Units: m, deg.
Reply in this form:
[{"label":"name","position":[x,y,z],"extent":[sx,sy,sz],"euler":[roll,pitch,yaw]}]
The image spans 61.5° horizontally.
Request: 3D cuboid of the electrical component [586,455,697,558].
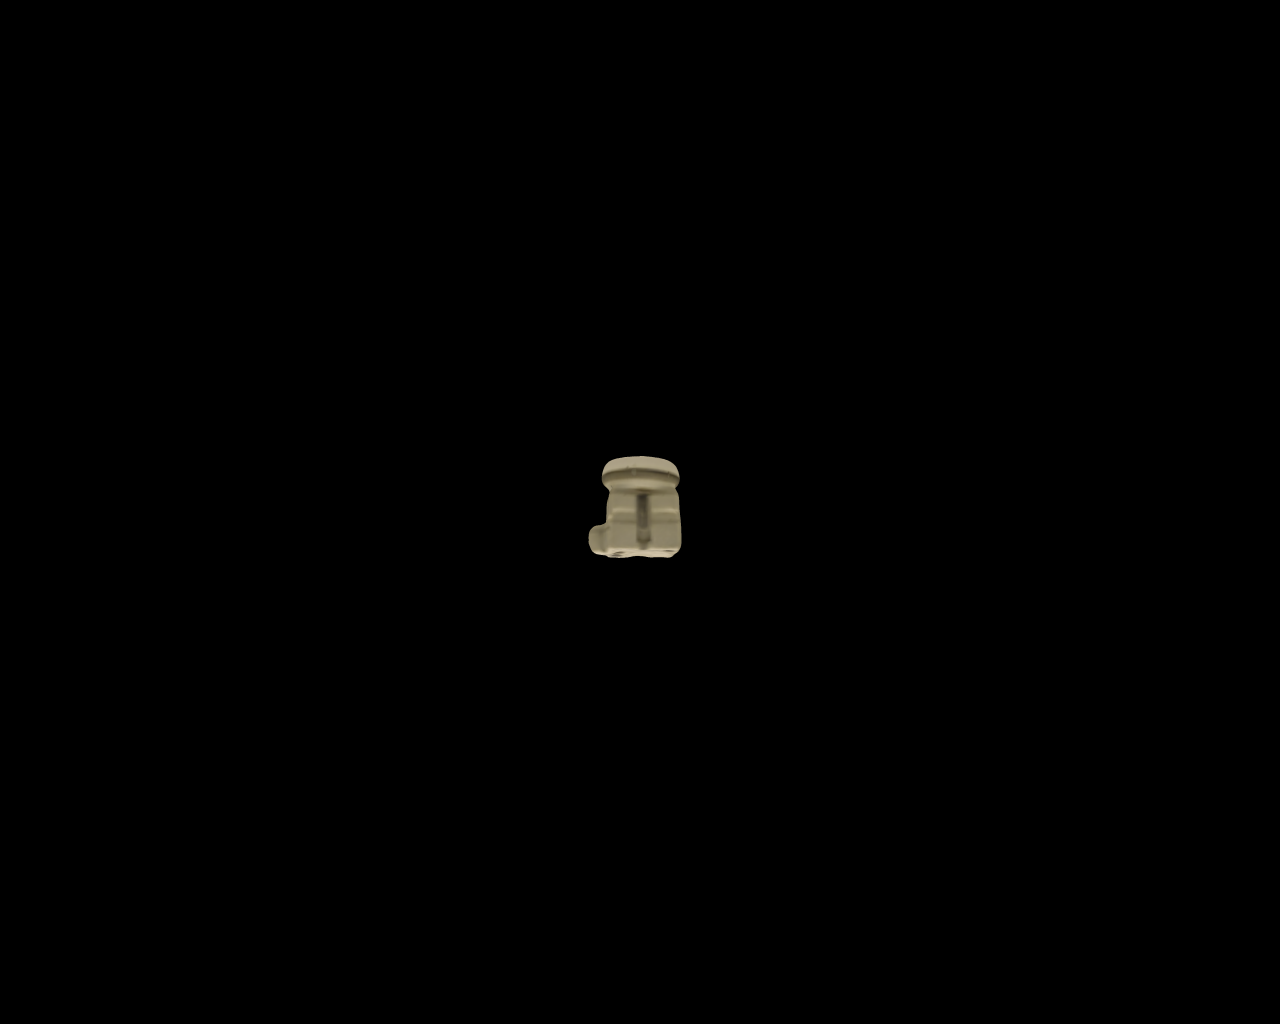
[{"label":"electrical component","position":[0.001,-0.003,0.650],"extent":[0.066,0.055,0.048],"euler":[1,-11,-7]}]
